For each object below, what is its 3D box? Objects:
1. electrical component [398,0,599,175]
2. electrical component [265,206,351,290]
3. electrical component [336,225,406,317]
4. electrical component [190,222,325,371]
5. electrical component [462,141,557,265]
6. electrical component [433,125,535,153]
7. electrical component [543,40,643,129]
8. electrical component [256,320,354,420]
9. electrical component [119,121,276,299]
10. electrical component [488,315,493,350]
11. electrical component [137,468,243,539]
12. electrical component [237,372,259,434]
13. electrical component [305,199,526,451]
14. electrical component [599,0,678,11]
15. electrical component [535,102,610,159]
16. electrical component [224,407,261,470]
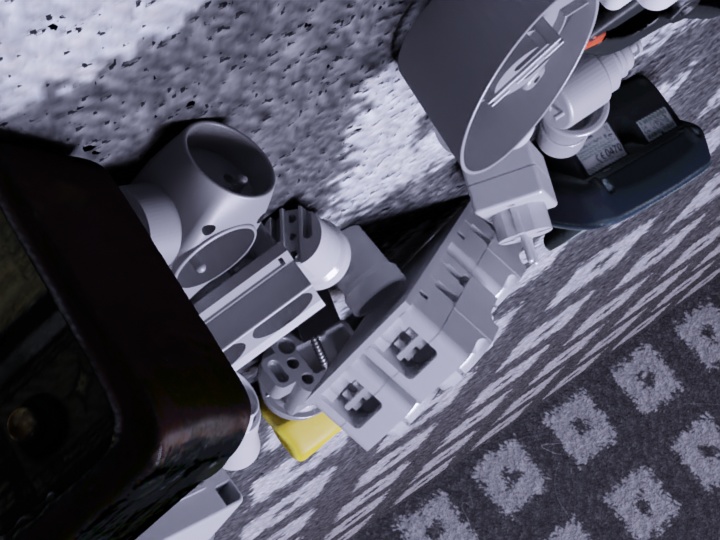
[{"bbox_3d":[0.068,-0.101,0.503,0.099,0.064,0.099,-34,164,-11],"label":"electrical component"},{"bbox_3d":[-0.030,-0.013,0.593,0.040,0.040,0.046,-38,159,4],"label":"electrical component"},{"bbox_3d":[0.000,0.000,0.681,0.040,0.046,0.040,-34,164,-11],"label":"electrical component"},{"bbox_3d":[-0.087,0.024,0.529,0.121,0.063,0.078,-36,164,-3],"label":"electrical component"},{"bbox_3d":[0.106,-0.040,0.719,0.047,0.076,0.066,-18,170,16],"label":"electrical component"},{"bbox_3d":[0.069,-0.085,0.604,0.046,0.040,0.040,-15,154,-40],"label":"electrical component"},{"bbox_3d":[0.139,-0.118,0.656,0.078,0.040,0.040,-34,164,-14],"label":"electrical component"},{"bbox_3d":[-0.042,0.074,0.786,0.078,0.058,0.057,-27,159,-34],"label":"electrical component"},{"bbox_3d":[-0.084,-0.018,0.445,0.079,0.044,0.077,-17,155,-52],"label":"electrical component"},{"bbox_3d":[0.070,0.071,1.024,0.109,0.056,0.108,-36,165,-5],"label":"electrical component"},{"bbox_3d":[-0.141,0.117,0.596,0.109,0.108,0.056,-17,152,-52],"label":"electrical component"},{"bbox_3d":[-0.103,0.105,0.765,0.077,0.044,0.079,-44,163,23],"label":"electrical component"},{"bbox_3d":[0.047,0.034,0.740,0.105,0.060,0.186,-47,-177,31],"label":"electrical component"},{"bbox_3d":[0.146,-0.165,0.507,0.078,0.058,0.057,-36,167,-5],"label":"electrical component"},{"bbox_3d":[0.136,-0.098,0.709,0.044,0.044,0.065,-36,170,-5],"label":"electrical component"},{"bbox_3d":[-0.097,0.124,0.840,0.044,0.044,0.065,-30,158,-26],"label":"electrical component"}]
